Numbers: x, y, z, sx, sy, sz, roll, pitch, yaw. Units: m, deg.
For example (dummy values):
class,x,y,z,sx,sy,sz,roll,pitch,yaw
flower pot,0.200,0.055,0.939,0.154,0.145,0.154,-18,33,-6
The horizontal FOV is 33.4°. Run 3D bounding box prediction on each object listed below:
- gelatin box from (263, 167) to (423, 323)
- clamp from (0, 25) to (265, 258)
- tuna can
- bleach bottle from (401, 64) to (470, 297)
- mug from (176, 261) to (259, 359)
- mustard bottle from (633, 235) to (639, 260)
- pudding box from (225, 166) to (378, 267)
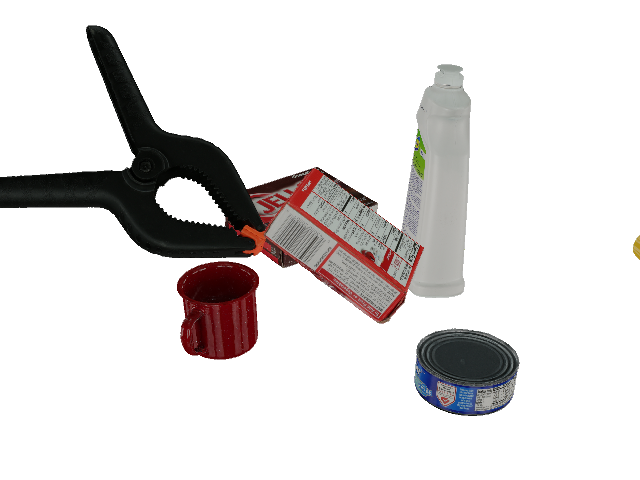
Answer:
class,x,y,z,sx,sy,sz,roll,pitch,yaw
gelatin box,0.016,0.002,0.640,0.089,0.030,0.073,37,24,-3
clamp,-0.129,-0.059,0.786,0.210,0.164,0.036,24,-19,-1
tuna can,0.122,0.110,0.898,0.086,0.034,0.086,2,26,-1
bleach bottle,0.134,-0.069,1.195,0.068,0.251,0.102,-1,24,-12
mug,-0.119,0.087,1.211,0.093,0.081,0.117,12,33,24
mustard bottle,0.262,0.041,0.644,0.096,0.058,0.192,-20,33,-22
pudding box,-0.018,-0.023,0.981,0.113,0.039,0.090,-18,38,-36
